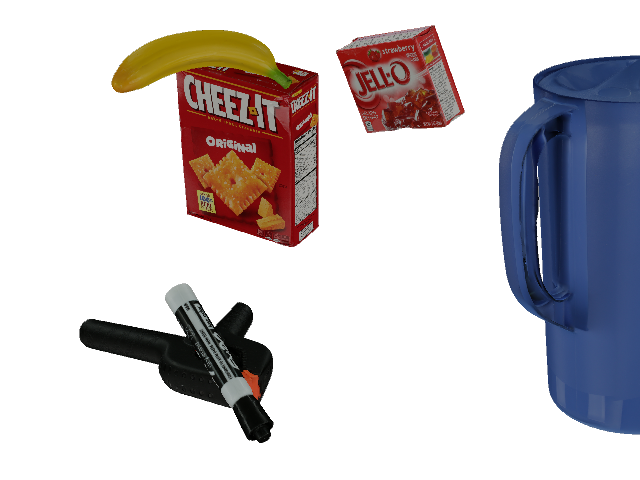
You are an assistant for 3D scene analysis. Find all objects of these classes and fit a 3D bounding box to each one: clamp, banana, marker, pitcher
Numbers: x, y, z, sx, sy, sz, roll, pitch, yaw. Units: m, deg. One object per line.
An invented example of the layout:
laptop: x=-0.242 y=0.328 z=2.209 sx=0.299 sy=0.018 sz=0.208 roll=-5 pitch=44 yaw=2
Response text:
clamp: x=-0.093 y=0.094 z=0.912 sx=0.164 sy=0.036 sz=0.210 roll=-8 pitch=16 yaw=-33
banana: x=-0.124 y=-0.183 z=1.081 sx=0.197 sy=0.070 sz=0.037 roll=-8 pitch=-39 yaw=-29
marker: x=-0.064 y=0.077 z=0.675 sx=0.020 sy=0.121 sz=0.020 roll=-26 pitch=-31 yaw=-17
pitcher: x=0.200 y=0.005 z=0.713 sx=0.149 sy=0.243 sz=0.145 roll=2 pitch=21 yaw=15

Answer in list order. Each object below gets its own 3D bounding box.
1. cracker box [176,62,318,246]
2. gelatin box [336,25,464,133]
cracker box: x=-0.088 y=-0.112 z=1.292 sx=0.164 sy=0.214 sz=0.072 roll=18 pitch=39 yaw=25
gelatin box: x=0.061 y=-0.124 z=0.830 sx=0.089 sy=0.073 sz=0.030 roll=2 pitch=32 yaw=48
